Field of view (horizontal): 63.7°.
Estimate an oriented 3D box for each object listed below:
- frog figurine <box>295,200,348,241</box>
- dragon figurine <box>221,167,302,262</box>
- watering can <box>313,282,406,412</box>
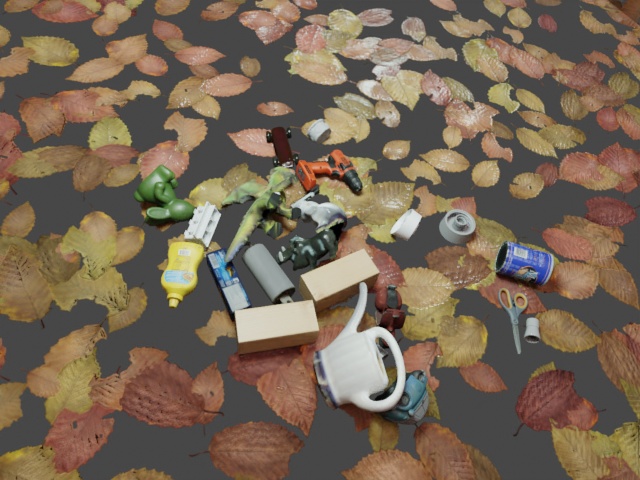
[{"bbox_3d":[0.005,-0.079,1.575,0.137,0.121,0.162,7,37,-45],"label":"frog figurine"},{"bbox_3d":[-0.201,-0.101,1.553,0.244,0.120,0.417,16,49,43],"label":"dragon figurine"},{"bbox_3d":[0.084,0.282,1.312,0.224,0.356,0.102,-23,-42,5],"label":"watering can"}]
